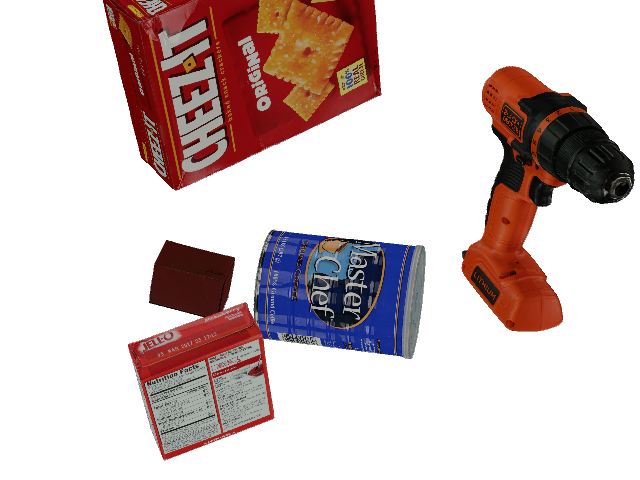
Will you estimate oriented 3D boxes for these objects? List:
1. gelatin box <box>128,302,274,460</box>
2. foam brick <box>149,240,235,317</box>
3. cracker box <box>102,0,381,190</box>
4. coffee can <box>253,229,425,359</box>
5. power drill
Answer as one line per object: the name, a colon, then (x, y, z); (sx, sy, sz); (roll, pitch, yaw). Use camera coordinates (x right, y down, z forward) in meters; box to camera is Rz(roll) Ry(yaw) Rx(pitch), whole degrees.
gelatin box: (-0.069, 0.083, 0.626); (0.073, 0.089, 0.030); (-20, 49, -14)
foam brick: (-0.135, 0.042, 1.124); (0.078, 0.051, 0.053); (15, 31, 2)
cracker box: (-0.055, -0.158, 0.876); (0.213, 0.164, 0.072); (-28, 46, -22)
coffee can: (0.020, 0.048, 0.971); (0.140, 0.103, 0.102); (6, 1, 10)
power drill: (0.173, -0.024, 0.842); (0.057, 0.188, 0.184); (-3, 32, -17)
